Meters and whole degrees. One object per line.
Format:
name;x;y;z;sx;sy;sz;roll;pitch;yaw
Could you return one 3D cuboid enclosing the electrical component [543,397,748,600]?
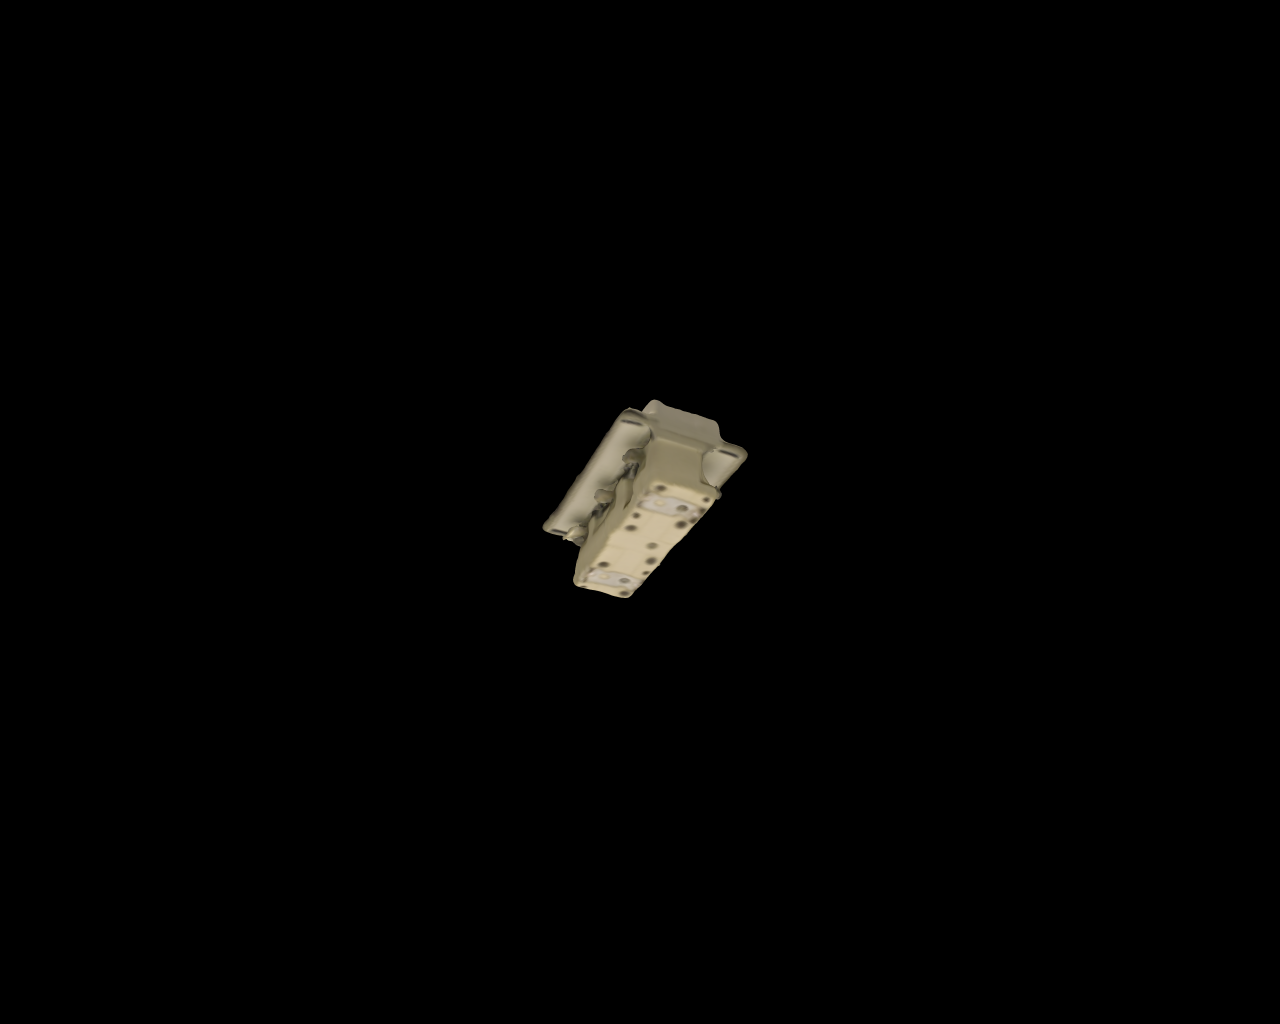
electrical component;0.001;-0.003;0.650;0.079;0.063;0.121;17;-41;-21
